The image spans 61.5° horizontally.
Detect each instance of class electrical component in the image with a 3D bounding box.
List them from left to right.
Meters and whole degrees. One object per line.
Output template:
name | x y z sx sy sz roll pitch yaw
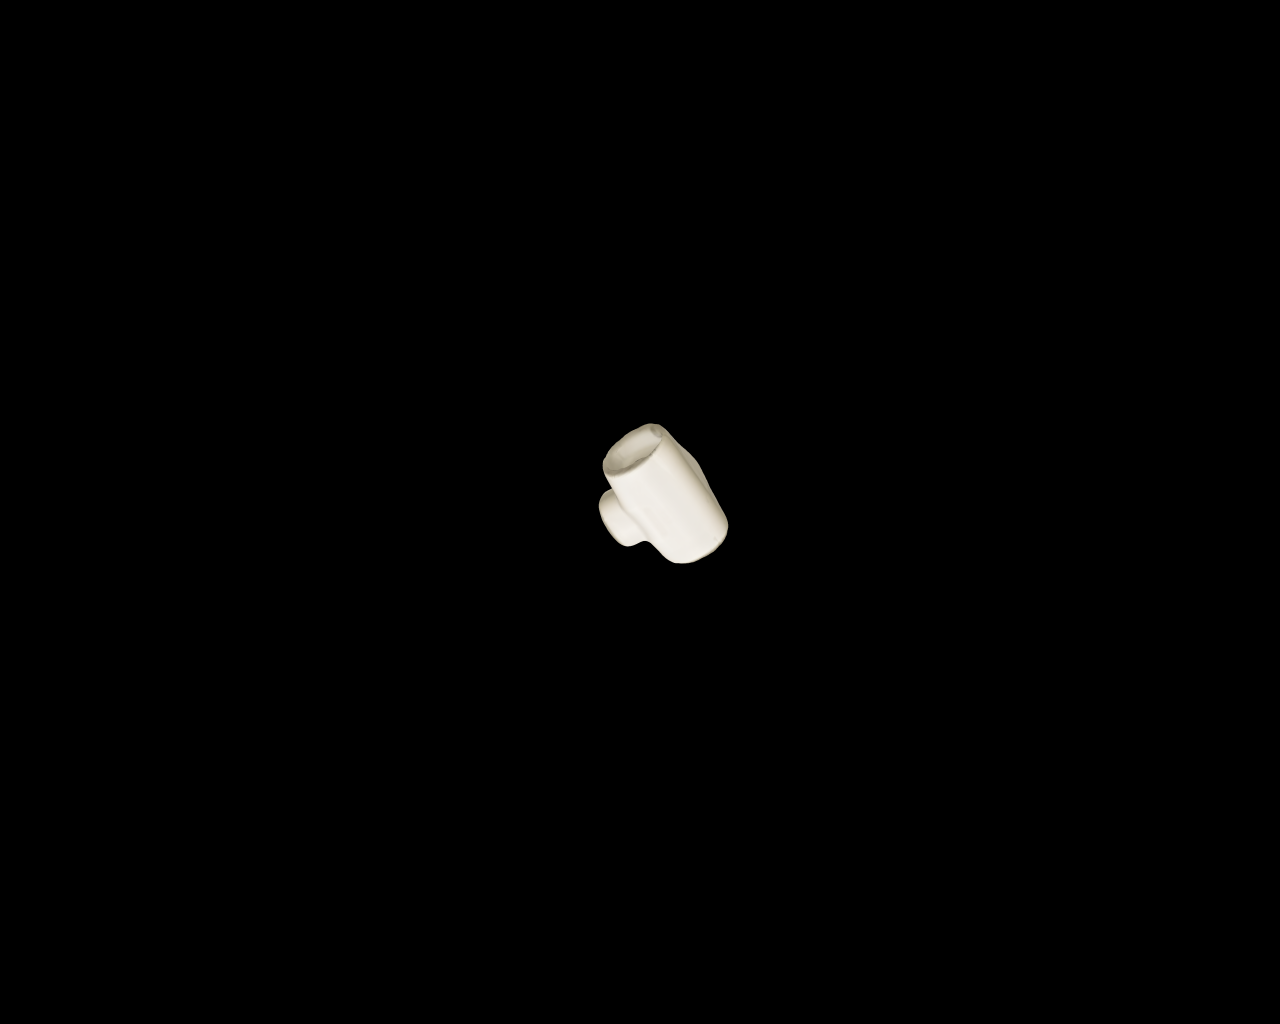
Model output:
electrical component | 0.001 -0.003 0.650 0.079 0.077 0.043 -27 32 18
